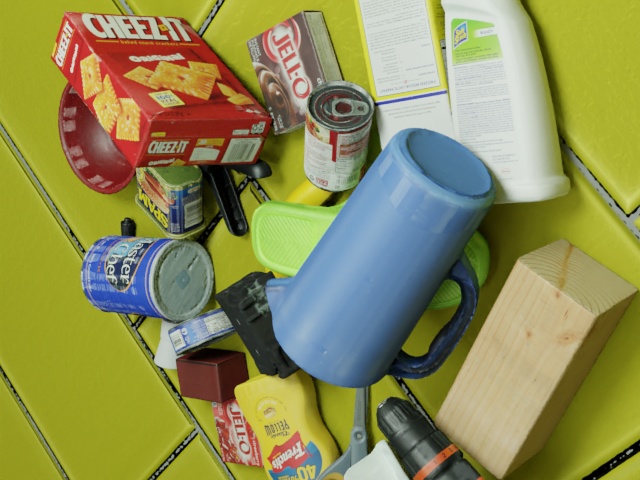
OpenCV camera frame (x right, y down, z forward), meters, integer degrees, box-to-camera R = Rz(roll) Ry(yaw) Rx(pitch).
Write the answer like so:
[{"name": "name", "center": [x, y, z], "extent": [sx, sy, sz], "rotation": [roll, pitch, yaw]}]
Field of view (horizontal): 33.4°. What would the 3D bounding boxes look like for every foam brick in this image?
[{"name": "foam brick", "center": [-0.135, 0.170, 1.347], "extent": [0.078, 0.052, 0.051], "rotation": [1, 103, 42]}]

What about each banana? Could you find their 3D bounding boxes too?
[{"name": "banana", "center": [-0.025, -0.002, 1.218], "extent": [0.070, 0.037, 0.198], "rotation": [23, 119, 15]}]

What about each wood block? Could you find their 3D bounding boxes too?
[{"name": "wood block", "center": [0.201, 0.114, 1.017], "extent": [0.090, 0.090, 0.206], "rotation": [38, 124, 27]}]

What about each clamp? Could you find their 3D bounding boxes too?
[{"name": "clamp", "center": [-0.125, -0.087, 1.275], "extent": [0.172, 0.039, 0.120], "rotation": [46, 132, 29]}]

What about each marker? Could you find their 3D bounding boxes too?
[{"name": "marker", "center": [-0.260, 0.028, 1.435], "extent": [0.020, 0.020, 0.121], "rotation": [19, 114, 36]}]

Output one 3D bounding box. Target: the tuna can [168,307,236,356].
[{"name": "tuna can", "center": [-0.143, 0.112, 1.314], "extent": [0.086, 0.085, 0.034], "rotation": [-29, 81, 42]}]

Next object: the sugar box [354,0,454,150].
[{"name": "sugar box", "center": [0.095, -0.168, 1.060], "extent": [0.094, 0.048, 0.176], "rotation": [-3, 104, 42]}]

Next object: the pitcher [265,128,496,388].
[{"name": "pitcher", "center": [0.070, 0.022, 1.007], "extent": [0.243, 0.148, 0.145], "rotation": [-58, 46, 34]}]

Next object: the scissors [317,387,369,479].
[{"name": "scissors", "center": [0.027, 0.234, 1.221], "extent": [0.096, 0.016, 0.202], "rotation": [-12, 97, 3]}]

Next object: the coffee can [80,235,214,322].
[{"name": "coffee can", "center": [-0.219, 0.047, 1.349], "extent": [0.141, 0.102, 0.103], "rotation": [3, 104, 40]}]

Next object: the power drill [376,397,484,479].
[{"name": "power drill", "center": [0.128, 0.241, 1.061], "extent": [0.057, 0.187, 0.184], "rotation": [-39, 71, -2]}]

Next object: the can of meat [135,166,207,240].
[{"name": "can of meat", "center": [-0.182, -0.065, 1.296], "extent": [0.102, 0.057, 0.084], "rotation": [45, 146, 33]}]

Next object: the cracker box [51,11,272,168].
[{"name": "cracker box", "center": [-0.177, -0.171, 1.186], "extent": [0.214, 0.163, 0.072], "rotation": [50, 129, 33]}]

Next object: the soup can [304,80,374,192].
[{"name": "soup can", "center": [0.018, -0.105, 1.103], "extent": [0.069, 0.068, 0.102], "rotation": [42, 152, 24]}]

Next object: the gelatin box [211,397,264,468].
[{"name": "gelatin box", "center": [-0.097, 0.239, 1.348], "extent": [0.073, 0.030, 0.089], "rotation": [-3, 100, 41]}]

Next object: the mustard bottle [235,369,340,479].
[{"name": "mustard bottle", "center": [-0.028, 0.249, 1.271], "extent": [0.096, 0.058, 0.191], "rotation": [-22, 88, 28]}]

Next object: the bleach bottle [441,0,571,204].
[{"name": "bleach bottle", "center": [0.167, -0.161, 0.988], "extent": [0.103, 0.067, 0.251], "rotation": [-1, 99, 41]}]

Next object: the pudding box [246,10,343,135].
[{"name": "pudding box", "center": [-0.024, -0.182, 1.160], "extent": [0.090, 0.039, 0.113], "rotation": [-19, 90, 42]}]

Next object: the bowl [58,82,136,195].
[{"name": "bowl", "center": [-0.264, -0.142, 1.367], "extent": [0.162, 0.055, 0.162], "rotation": [13, 110, 38]}]
